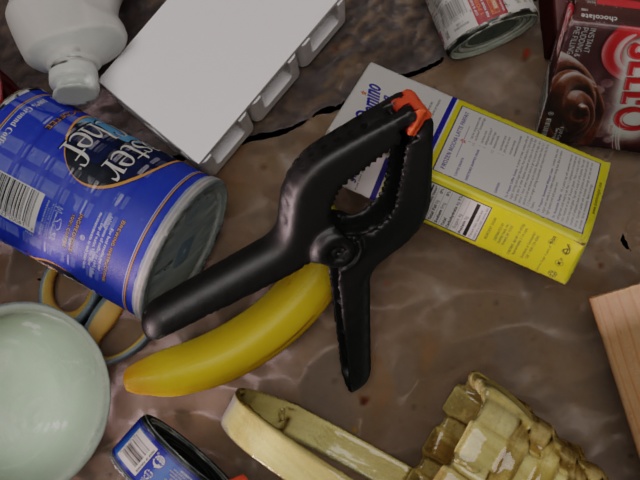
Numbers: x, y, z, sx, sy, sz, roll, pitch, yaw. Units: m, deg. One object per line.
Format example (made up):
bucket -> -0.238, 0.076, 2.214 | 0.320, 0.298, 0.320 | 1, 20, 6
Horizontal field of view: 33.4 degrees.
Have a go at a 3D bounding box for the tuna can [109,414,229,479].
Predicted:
tuna can -> -0.091, 0.150, 0.681 | 0.086, 0.086, 0.033 | 40, 85, 6

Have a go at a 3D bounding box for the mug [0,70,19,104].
mug -> -0.246, -0.099, 0.719 | 0.093, 0.081, 0.117 | 0, 83, 2

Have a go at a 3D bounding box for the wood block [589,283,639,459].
wood block -> 0.253, 0.117, 0.652 | 0.090, 0.090, 0.206 | -10, 81, -41

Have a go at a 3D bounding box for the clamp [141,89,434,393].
clamp -> -0.004, 0.001, 0.642 | 0.164, 0.036, 0.210 | 12, 119, -27

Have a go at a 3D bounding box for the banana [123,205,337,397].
banana -> -0.043, 0.047, 0.718 | 0.198, 0.037, 0.070 | -46, 69, -4

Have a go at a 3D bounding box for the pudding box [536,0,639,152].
pudding box -> 0.193, -0.106, 0.685 | 0.090, 0.113, 0.039 | 8, 57, 4

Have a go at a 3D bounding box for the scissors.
scissors -> -0.190, 0.088, 0.728 | 0.096, 0.016, 0.201 | 44, 87, 8

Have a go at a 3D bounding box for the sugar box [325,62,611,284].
sugar box -> 0.094, -0.046, 0.695 | 0.176, 0.048, 0.093 | 23, 43, 7

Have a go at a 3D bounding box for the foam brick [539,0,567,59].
foam brick -> 0.191, -0.156, 0.721 | 0.078, 0.053, 0.051 | -5, 83, 1

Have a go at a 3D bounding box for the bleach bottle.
bleach bottle -> -0.158, -0.207, 0.708 | 0.102, 0.068, 0.251 | -9, 69, 5

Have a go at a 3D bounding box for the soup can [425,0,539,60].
soup can -> 0.097, -0.182, 0.721 | 0.068, 0.068, 0.102 | -22, 83, 0

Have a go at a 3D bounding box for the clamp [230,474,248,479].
clamp -> -0.034, 0.216, 0.619 | 0.039, 0.171, 0.120 | -25, 38, -19

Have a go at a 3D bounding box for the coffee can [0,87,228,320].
coffee can -> -0.145, -0.023, 0.689 | 0.140, 0.102, 0.103 | 27, 85, 11
